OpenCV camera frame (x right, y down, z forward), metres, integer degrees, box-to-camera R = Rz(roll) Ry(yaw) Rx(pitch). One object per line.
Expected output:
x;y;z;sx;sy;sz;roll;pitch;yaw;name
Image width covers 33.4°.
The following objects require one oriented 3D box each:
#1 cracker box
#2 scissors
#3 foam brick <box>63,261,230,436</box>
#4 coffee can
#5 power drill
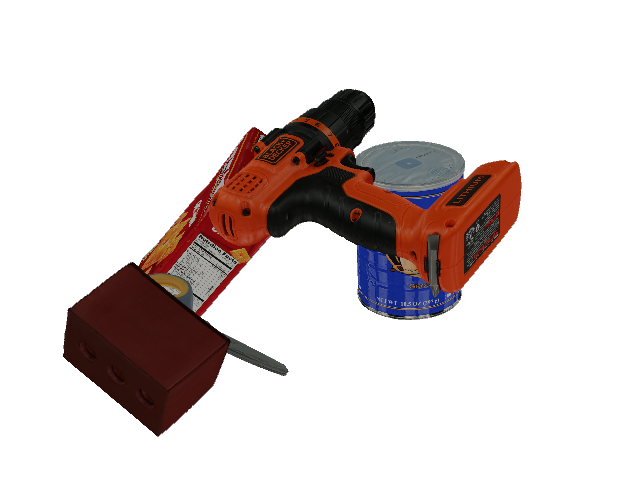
-0.120;0.000;1.121;0.072;0.214;0.164;36;23;-13;cracker box
-0.096;0.064;0.877;0.202;0.016;0.096;13;26;22;scissors
-0.101;0.062;0.613;0.078;0.053;0.051;36;49;14;foam brick
0.084;-0.011;1.012;0.103;0.140;0.103;-2;28;1;coffee can
0.042;-0.041;0.754;0.188;0.057;0.184;17;44;30;power drill
